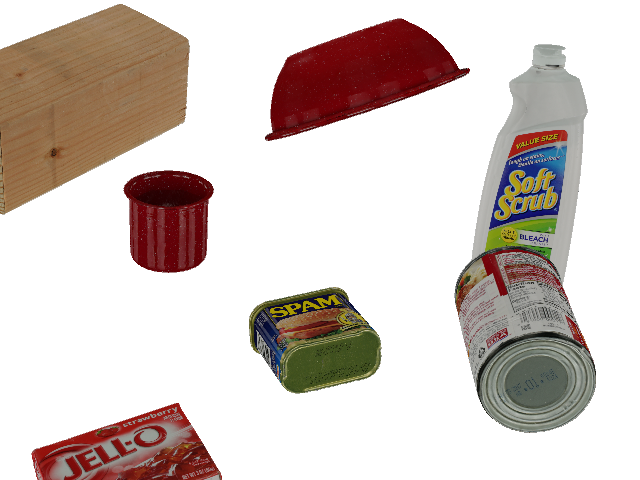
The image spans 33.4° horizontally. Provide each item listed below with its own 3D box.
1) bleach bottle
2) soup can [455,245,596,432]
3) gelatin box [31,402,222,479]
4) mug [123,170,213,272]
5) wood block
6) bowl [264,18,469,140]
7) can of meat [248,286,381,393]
[{"bbox_3d":[0.205,-0.068,1.059,0.103,0.251,0.068,8,20,15],"label":"bleach bottle"},{"bbox_3d":[0.119,0.056,0.631,0.068,0.068,0.102,0,28,0],"label":"soup can"},{"bbox_3d":[-0.106,0.130,0.586,0.089,0.030,0.073,-15,29,-20],"label":"gelatin box"},{"bbox_3d":[-0.163,-0.024,1.139,0.093,0.081,0.117,-2,28,-11],"label":"mug"},{"bbox_3d":[-0.215,-0.117,0.905,0.090,0.091,0.205,31,43,25],"label":"wood block"},{"bbox_3d":[0.026,-0.126,0.799,0.162,0.055,0.162,-19,8,2],"label":"bowl"},{"bbox_3d":[-0.004,0.092,0.981,0.102,0.057,0.084,-11,28,-19],"label":"can of meat"}]
